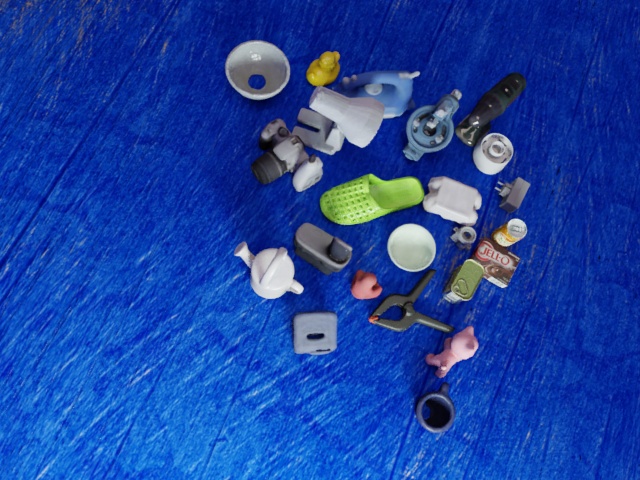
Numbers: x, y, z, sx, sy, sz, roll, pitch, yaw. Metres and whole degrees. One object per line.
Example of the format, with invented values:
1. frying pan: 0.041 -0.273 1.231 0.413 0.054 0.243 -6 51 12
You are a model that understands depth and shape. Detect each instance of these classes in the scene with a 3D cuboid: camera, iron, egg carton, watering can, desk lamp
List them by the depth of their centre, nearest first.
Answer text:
1. watering can: -0.117 0.068 1.316 0.173 0.194 0.101 11 74 -5
2. desk lamp: 0.041 -0.296 1.427 0.203 0.213 0.118 18 73 -3
3. camera: -0.114 -0.216 1.442 0.137 0.100 0.143 -37 83 -15
4. egg carton: 0.345 -0.101 1.493 0.150 0.069 0.107 21 73 -2
5. iron: 0.133 -0.402 1.506 0.258 0.141 0.118 -5 76 -9

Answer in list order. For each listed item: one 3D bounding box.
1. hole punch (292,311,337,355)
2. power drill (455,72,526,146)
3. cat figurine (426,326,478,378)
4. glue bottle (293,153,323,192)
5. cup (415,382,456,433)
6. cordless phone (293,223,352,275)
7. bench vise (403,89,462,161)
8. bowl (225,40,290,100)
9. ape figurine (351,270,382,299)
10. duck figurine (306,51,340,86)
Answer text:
1. hole punch: -0.010 0.218 1.345 0.109 0.091 0.101 -2 75 -9
2. power drill: 0.434 -0.332 1.496 0.075 0.208 0.230 43 74 5
3. cat figurine: 0.325 0.267 1.367 0.128 0.117 0.067 -41 84 -16
4. glue bottle: -0.025 -0.174 1.406 0.078 0.173 0.037 -31 81 -14
5. cup: 0.262 0.388 1.337 0.091 0.095 0.118 25 73 -1
6. cordless phone: 0.012 0.005 1.357 0.147 0.185 0.094 30 73 1
7. bench vise: 0.297 -0.325 1.468 0.121 0.219 0.207 20 73 -2
8. bowl: -0.164 -0.434 1.507 0.167 0.074 0.167 2 75 -8
9. ape figurine: 0.114 0.105 1.393 0.076 0.092 0.078 -27 80 -14
10. duck figurine: 0.012 -0.467 1.535 0.105 0.086 0.077 -37 83 -15
